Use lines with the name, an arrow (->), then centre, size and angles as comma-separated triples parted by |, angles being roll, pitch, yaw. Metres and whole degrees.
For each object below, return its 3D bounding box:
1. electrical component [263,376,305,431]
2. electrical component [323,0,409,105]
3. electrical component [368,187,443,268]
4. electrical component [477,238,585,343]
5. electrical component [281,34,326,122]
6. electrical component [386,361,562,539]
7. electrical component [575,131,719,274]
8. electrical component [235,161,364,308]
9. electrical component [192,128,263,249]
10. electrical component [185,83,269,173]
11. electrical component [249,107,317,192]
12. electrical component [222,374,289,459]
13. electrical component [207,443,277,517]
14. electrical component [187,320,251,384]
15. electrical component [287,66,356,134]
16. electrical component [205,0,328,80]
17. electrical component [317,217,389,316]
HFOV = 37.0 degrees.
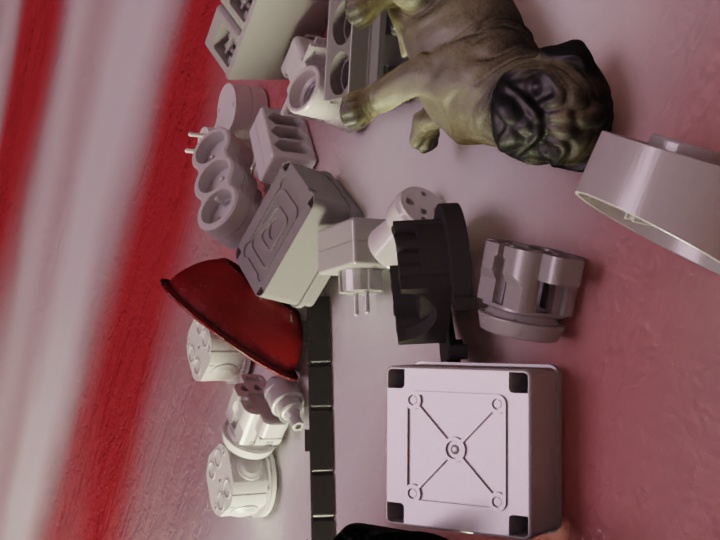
electrical component -> -0.069, 0.129, 1.030 | 0.061, 0.035, 0.035 | 58, 136, 46
electrical component -> 0.011, -0.198, 0.883 | 0.079, 0.063, 0.121 | 7, 94, 61
electrical component -> 0.038, -0.032, 0.842 | 0.055, 0.045, 0.045 | -55, 43, 43
electrical component -> 0.109, 0.014, 0.700 | 0.078, 0.058, 0.057 | 21, 104, 59
electrical component -> -0.044, -0.182, 1.004 | 0.081, 0.042, 0.063 | -61, 35, 38
electrical component -> 0.075, 0.116, 0.711 | 0.109, 0.056, 0.108 | -2, 86, 32
electrical component -> 0.164, -0.036, 0.567 | 0.099, 0.099, 0.064 | 34, 111, 57
electrical component -> -0.055, -0.031, 0.974 | 0.113, 0.057, 0.078 | -59, 39, 21
electrical component -> -0.124, -0.075, 1.087 | 0.052, 0.074, 0.138 | -32, 45, 20
electrical component -> -0.152, -0.134, 1.158 | 0.052, 0.074, 0.138 | 49, 130, 51
electrical component -> -0.083, -0.110, 1.064 | 0.076, 0.047, 0.065 | -57, 39, 46
electrical component -> -0.104, 0.150, 1.070 | 0.078, 0.058, 0.057 | 55, 131, 48
electrical component -> -0.121, 0.213, 1.100 | 0.080, 0.051, 0.080 | -7, 82, 61
electrical component -> -0.151, 0.083, 1.165 | 0.080, 0.051, 0.080 | -7, 81, 60
electrical component -> -0.025, -0.146, 0.941 | 0.044, 0.065, 0.044 | -25, 55, 42
electrical component -> -0.078, -0.257, 1.010 | 0.061, 0.089, 0.150 | 55, 135, 31
electrical component -> 0.000, 0.000, 0.904 | 0.066, 0.047, 0.076 | -16, 74, 59
